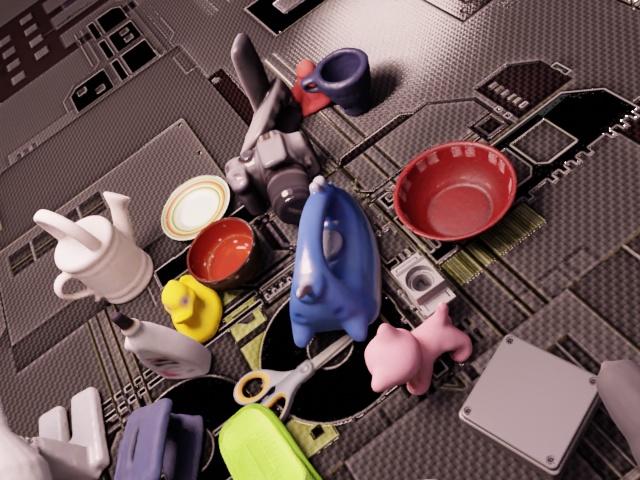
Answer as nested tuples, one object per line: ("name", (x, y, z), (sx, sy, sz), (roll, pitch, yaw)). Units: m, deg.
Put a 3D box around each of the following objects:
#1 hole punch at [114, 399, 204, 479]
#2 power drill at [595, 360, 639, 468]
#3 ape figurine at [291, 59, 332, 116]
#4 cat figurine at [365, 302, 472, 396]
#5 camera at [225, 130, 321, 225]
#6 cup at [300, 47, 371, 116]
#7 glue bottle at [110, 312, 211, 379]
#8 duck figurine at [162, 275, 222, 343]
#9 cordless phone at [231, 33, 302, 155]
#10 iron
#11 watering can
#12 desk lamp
("hole punch", (-0.210, 0.261, 0.708), (0.101, 0.091, 0.108), (-12, 54, 17))
("power drill", (0.297, 0.214, 0.434), (0.075, 0.209, 0.229), (-35, 51, -1))
("ape figurine", (-0.015, -0.268, 0.978), (0.077, 0.092, 0.076), (18, 67, 33))
("cat figurine", (0.103, 0.120, 0.645), (0.128, 0.118, 0.067), (-41, 51, -6))
("camera", (-0.068, -0.090, 0.876), (0.143, 0.101, 0.136), (-25, 51, 7))
("cup", (0.035, -0.247, 0.940), (0.117, 0.095, 0.091), (-15, 53, 15))
("glue bottle", (-0.214, 0.135, 0.742), (0.078, 0.174, 0.037), (-14, 53, 15))
("duck figurine", (-0.192, 0.088, 0.821), (0.077, 0.086, 0.104), (-24, 51, 8))
("cordless phone", (-0.112, -0.226, 0.933), (0.094, 0.186, 0.147), (-3, 57, 23))
("iron", (0.007, 0.003, 0.753), (0.118, 0.142, 0.258), (-10, 55, 18))
("watering can", (-0.350, 0.006, 0.878), (0.100, 0.195, 0.173), (-5, 56, 22))
("desk lamp", (-0.368, 0.260, 0.701), (0.118, 0.214, 0.202), (-31, 51, 2))
